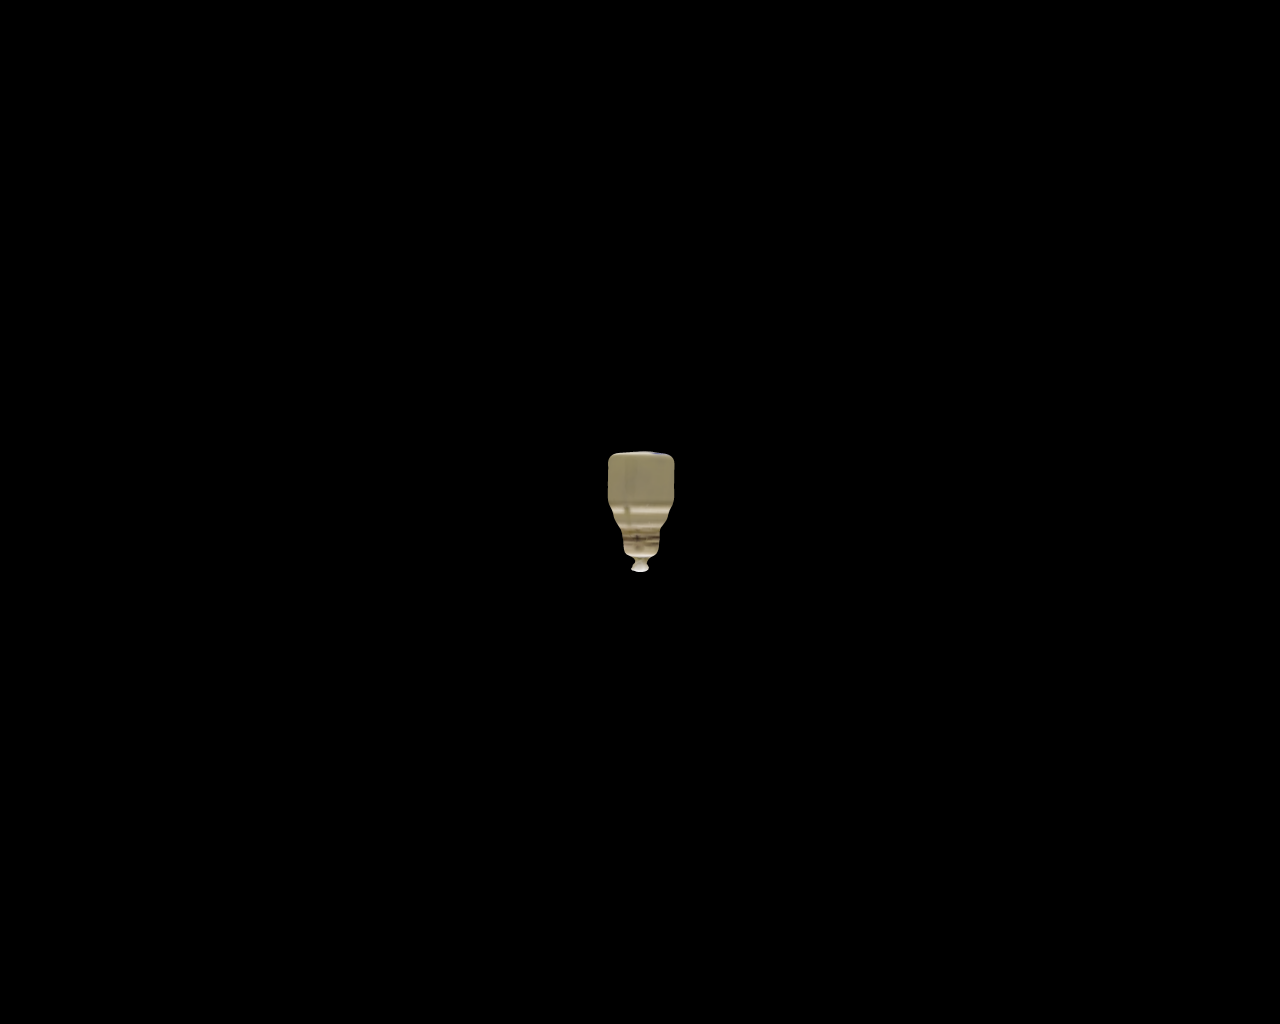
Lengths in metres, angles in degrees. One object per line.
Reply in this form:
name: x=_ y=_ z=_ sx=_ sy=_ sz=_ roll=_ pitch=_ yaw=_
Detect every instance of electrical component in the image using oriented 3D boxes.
electrical component: x=0.001 y=-0.003 z=0.650 sx=0.040 sy=0.078 sz=0.040 roll=0 pitch=0 yaw=0
